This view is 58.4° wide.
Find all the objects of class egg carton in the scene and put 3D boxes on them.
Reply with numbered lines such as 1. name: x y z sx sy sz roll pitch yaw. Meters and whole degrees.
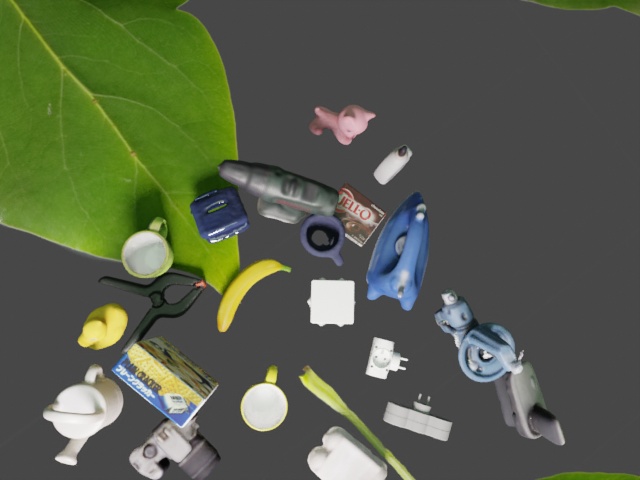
1. egg carton: 0.054 0.453 1.146 0.150 0.069 0.107 39 82 1

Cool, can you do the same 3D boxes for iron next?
1. iron: 0.179 0.008 1.169 0.118 0.141 0.258 16 83 -2

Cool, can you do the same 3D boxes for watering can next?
1. watering can: -0.441 0.323 1.062 0.101 0.194 0.173 -9 84 -5

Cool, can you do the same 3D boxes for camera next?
1. camera: -0.273 0.415 1.110 0.137 0.100 0.143 44 83 2

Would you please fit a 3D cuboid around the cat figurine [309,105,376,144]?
1. cat figurine: 0.046 -0.253 1.201 0.128 0.117 0.067 17 83 -2

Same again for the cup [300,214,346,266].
1. cup: 0.011 0.004 1.181 0.092 0.095 0.118 -32 87 -7

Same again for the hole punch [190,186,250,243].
1. hole punch: -0.208 -0.055 1.174 0.109 0.091 0.101 -24 86 -6

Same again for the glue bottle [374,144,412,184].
1. glue bottle: 0.157 -0.164 1.171 0.078 0.173 0.037 -42 87 -7

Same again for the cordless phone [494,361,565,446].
1. cordless phone: 0.427 0.322 1.129 0.094 0.185 0.147 -18 85 -6

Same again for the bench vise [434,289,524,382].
1. bench vise: 0.303 0.198 1.117 0.207 0.219 0.121 40 82 1

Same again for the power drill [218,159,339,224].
1. power drill: -0.080 -0.092 1.128 0.229 0.208 0.076 14 83 -2

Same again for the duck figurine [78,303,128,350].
1. duck figurine: -0.434 0.172 1.134 0.077 0.086 0.104 42 82 2
